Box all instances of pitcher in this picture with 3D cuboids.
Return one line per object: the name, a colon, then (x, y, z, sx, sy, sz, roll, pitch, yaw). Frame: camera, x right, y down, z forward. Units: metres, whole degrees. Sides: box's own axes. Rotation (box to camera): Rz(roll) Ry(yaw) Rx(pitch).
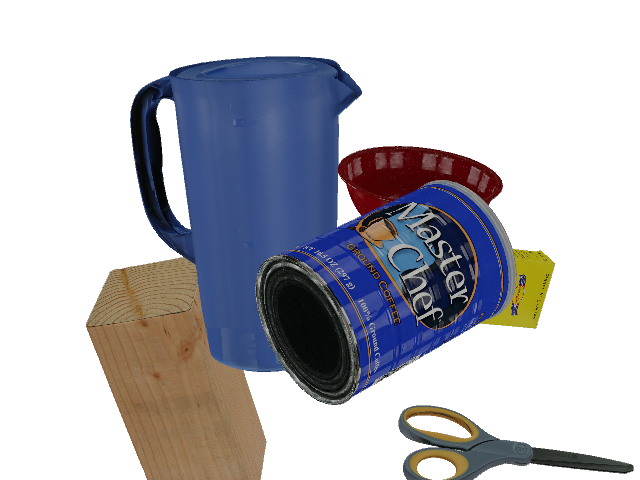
pitcher: (-0.056, -0.024, 0.857, 0.144, 0.243, 0.149, -12, 19, -29)

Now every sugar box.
sugar box: (0.190, 0.053, 1.302, 0.176, 0.093, 0.048, 5, 20, -19)

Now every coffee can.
coffee can: (0.043, 0.031, 0.700, 0.140, 0.103, 0.103, -25, 14, -31)

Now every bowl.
bowl: (0.095, -0.041, 1.051, 0.162, 0.055, 0.162, 4, 24, -2)

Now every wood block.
wood block: (-0.118, 0.128, 0.920, 0.090, 0.206, 0.090, -10, 28, 10)

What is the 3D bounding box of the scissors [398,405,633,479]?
scissors: (0.157, 0.193, 0.905, 0.202, 0.016, 0.096, 17, 42, 15)
